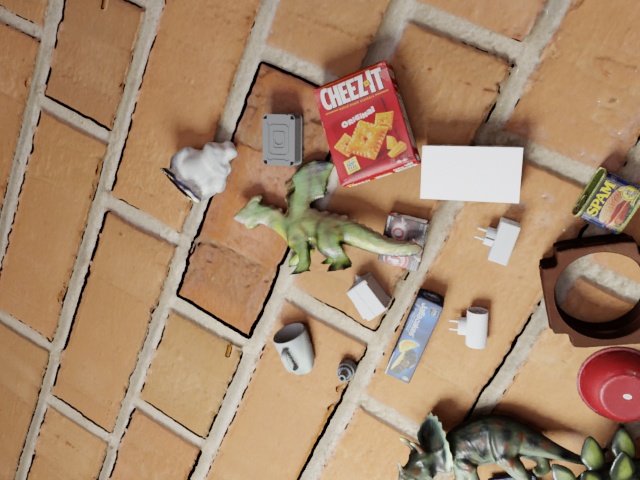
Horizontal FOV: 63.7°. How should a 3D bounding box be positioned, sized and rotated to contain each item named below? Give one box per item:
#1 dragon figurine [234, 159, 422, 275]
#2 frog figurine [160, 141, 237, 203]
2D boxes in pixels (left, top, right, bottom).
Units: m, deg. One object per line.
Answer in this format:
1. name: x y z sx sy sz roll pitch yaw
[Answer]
1. dragon figurine: 0.003 -0.056 1.121 0.409 0.122 0.243 -9 90 19
2. frog figurine: -0.268 -0.172 1.197 0.138 0.120 0.161 39 75 15
